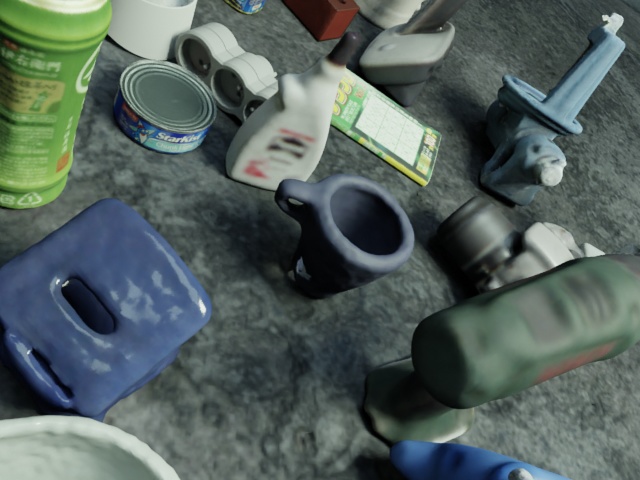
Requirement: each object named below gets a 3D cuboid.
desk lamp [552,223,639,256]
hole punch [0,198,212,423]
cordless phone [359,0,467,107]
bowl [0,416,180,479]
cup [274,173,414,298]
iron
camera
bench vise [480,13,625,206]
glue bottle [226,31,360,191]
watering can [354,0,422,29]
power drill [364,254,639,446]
[{"bbox_3d":[0.349,0.018,0.609,0.118,0.213,0.203,27,46,-14],"label":"desk lamp"},{"bbox_3d":[-0.134,0.046,0.344,0.108,0.091,0.101,47,44,6],"label":"hole punch"},{"bbox_3d":[0.138,-0.273,0.712,0.094,0.184,0.148,34,44,-7],"label":"cordless phone"},{"bbox_3d":[-0.137,0.172,0.257,0.168,0.074,0.167,19,48,-22],"label":"bowl"},{"bbox_3d":[0.004,0.002,0.471,0.118,0.094,0.091,25,46,-16],"label":"cup"},{"bbox_3d":[0.176,0.209,0.394,0.259,0.141,0.118,23,47,-18],"label":"iron"},{"bbox_3d":[0.199,0.012,0.592,0.143,0.100,0.136,-28,75,-44],"label":"camera"},{"bbox_3d":[0.297,-0.154,0.703,0.122,0.219,0.207,12,51,-27],"label":"bench vise"},{"bbox_3d":[-0.016,-0.108,0.486,0.078,0.173,0.037,9,52,-29],"label":"glue bottle"},{"bbox_3d":[0.124,-0.401,0.795,0.173,0.193,0.101,-10,63,-39],"label":"watering can"},{"bbox_3d":[0.135,0.081,0.417,0.230,0.208,0.075,-7,61,-38],"label":"power drill"}]
